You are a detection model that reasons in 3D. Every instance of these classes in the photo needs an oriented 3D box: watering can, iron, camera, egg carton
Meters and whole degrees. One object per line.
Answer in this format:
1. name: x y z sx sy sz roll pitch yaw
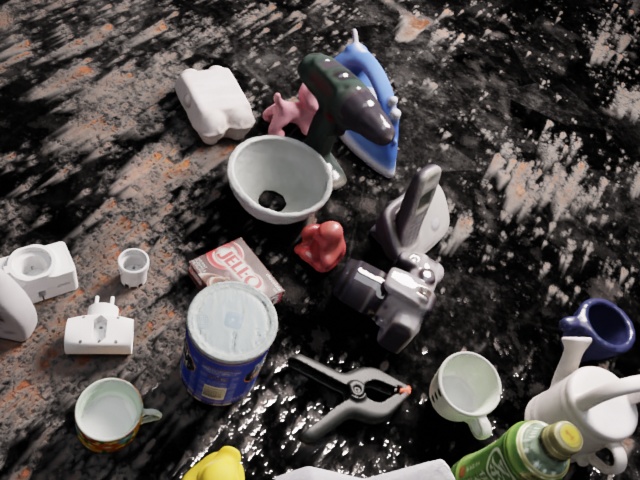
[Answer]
1. watering can: 0.360 0.213 0.758 0.101 0.194 0.172 -19 63 -28
2. iron: 0.092 -0.254 1.042 0.119 0.141 0.258 -15 61 -26
3. camera: 0.099 0.067 0.838 0.137 0.100 0.143 28 52 3
4. egg carton: -0.183 -0.235 0.984 0.107 0.069 0.150 -17 62 -28

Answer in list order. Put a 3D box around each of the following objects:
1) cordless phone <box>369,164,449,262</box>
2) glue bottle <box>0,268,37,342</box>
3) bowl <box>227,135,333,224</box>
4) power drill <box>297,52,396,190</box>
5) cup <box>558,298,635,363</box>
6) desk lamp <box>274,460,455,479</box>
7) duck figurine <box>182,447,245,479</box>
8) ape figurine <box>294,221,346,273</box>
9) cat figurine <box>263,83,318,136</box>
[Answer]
1. cordless phone: 0.166 -0.058 0.896 0.094 0.185 0.148 42 54 14
2. glue bottle: -0.371 0.057 0.645 0.078 0.173 0.037 14 52 -7
3. bowl: -0.068 -0.084 0.909 0.168 0.074 0.167 9 53 -12
4. power drill: 0.026 -0.179 0.924 0.076 0.208 0.229 -18 62 -28
5. cup: 0.405 0.149 0.883 0.118 0.095 0.091 6 54 -14
6. desk lamp: 0.042 0.290 0.586 0.204 0.213 0.117 -7 58 -22
7. duck figurine: -0.116 0.276 0.626 0.077 0.086 0.104 24 52 0
8. ape figurine: 0.008 0.003 0.860 0.076 0.092 0.077 3 54 -16
9. cat figurine: -0.029 -0.245 1.011 0.128 0.117 0.067 -12 60 -25
